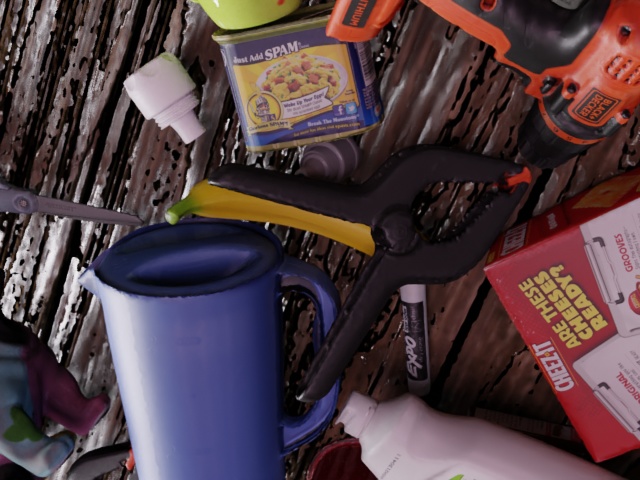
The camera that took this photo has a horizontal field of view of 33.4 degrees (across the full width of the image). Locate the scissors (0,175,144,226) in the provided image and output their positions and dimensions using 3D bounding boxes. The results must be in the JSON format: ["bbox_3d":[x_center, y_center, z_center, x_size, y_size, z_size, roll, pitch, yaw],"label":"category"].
[{"bbox_3d":[-0.237,-0.048,0.823,0.202,0.016,0.096,-5,109,16],"label":"scissors"}]

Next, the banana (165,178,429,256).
[{"bbox_3d":[-0.007,-0.014,0.750,0.197,0.069,0.037,11,141,-6],"label":"banana"}]

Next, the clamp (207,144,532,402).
[{"bbox_3d":[0.046,0.005,0.705,0.209,0.036,0.164,-16,98,-12],"label":"clamp"}]

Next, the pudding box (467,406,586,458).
[{"bbox_3d":[0.147,0.189,0.806,0.090,0.039,0.113,10,115,10],"label":"pudding box"}]

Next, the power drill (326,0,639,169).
[{"bbox_3d":[0.101,-0.117,0.635,0.187,0.057,0.185,24,159,-2],"label":"power drill"}]

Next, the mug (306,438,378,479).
[{"bbox_3d":[0.035,0.207,0.816,0.117,0.081,0.093,-34,100,23],"label":"mug"}]

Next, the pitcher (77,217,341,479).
[{"bbox_3d":[-0.075,0.114,0.787,0.149,0.144,0.243,26,128,48],"label":"pitcher"}]

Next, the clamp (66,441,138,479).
[{"bbox_3d":[-0.186,0.241,0.909,0.120,0.039,0.172,44,115,-5],"label":"clamp"}]

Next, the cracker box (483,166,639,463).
[{"bbox_3d":[0.242,0.030,0.702,0.214,0.072,0.164,-27,101,23],"label":"cracker box"}]

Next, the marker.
[{"bbox_3d":[0.072,0.084,0.793,0.020,0.020,0.121,0,110,14],"label":"marker"}]

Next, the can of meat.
[{"bbox_3d":[-0.012,-0.110,0.719,0.102,0.057,0.084,-8,110,17],"label":"can of meat"}]

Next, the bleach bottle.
[{"bbox_3d":[0.130,0.171,0.741,0.251,0.068,0.103,29,128,2],"label":"bleach bottle"}]
